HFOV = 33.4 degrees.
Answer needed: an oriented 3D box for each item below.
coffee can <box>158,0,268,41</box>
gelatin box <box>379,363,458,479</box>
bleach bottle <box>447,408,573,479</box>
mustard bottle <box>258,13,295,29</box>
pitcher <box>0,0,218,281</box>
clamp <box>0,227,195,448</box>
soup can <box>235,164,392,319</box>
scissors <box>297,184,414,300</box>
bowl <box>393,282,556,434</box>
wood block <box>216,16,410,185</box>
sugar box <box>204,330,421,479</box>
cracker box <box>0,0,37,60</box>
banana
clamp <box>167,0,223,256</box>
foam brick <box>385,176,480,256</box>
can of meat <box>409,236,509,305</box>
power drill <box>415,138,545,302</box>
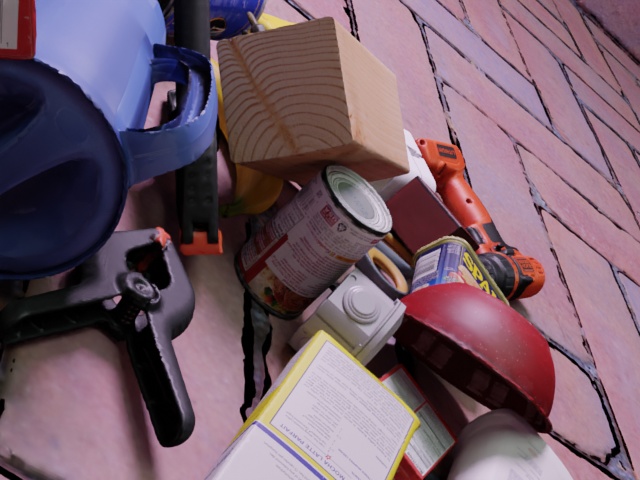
[{"bbox_3d":[-0.121,-0.226,0.923,0.103,0.103,0.140,53,26,11],"label":"coffee can"},{"bbox_3d":[0.056,0.136,0.770,0.073,0.030,0.089,53,26,8],"label":"gelatin box"},{"bbox_3d":[0.111,0.214,0.710,0.102,0.068,0.250,49,27,-1],"label":"bleach bottle"},{"bbox_3d":[-0.010,-0.177,1.079,0.096,0.058,0.191,56,27,14],"label":"mustard bottle"},{"bbox_3d":[-0.152,-0.092,0.645,0.149,0.145,0.242,36,25,-17],"label":"pitcher"},{"bbox_3d":[-0.107,0.048,0.628,0.120,0.039,0.171,45,25,-8],"label":"clamp"},{"bbox_3d":[-0.005,0.001,0.783,0.068,0.102,0.068,36,27,-22],"label":"soup can"},{"bbox_3d":[0.015,-0.013,0.935,0.201,0.016,0.096,34,28,-26],"label":"scissors"},{"bbox_3d":[0.124,0.081,0.827,0.162,0.055,0.162,36,-11,8],"label":"bowl"},{"bbox_3d":[0.002,-0.097,0.826,0.206,0.090,0.091,7,75,-74],"label":"wood block"},{"bbox_3d":[-0.006,0.135,0.636,0.093,0.048,0.176,42,34,0],"label":"sugar box"},{"bbox_3d":[-0.231,-0.147,0.517,0.164,0.072,0.214,-1,23,-21],"label":"cracker box"},{"bbox_3d":[-0.069,-0.087,0.884,0.069,0.037,0.198,27,32,-42],"label":"banana"},{"bbox_3d":[-0.093,-0.077,0.777,0.036,0.165,0.210,-2,66,-10],"label":"clamp"},{"bbox_3d":[0.103,-0.011,1.003,0.053,0.051,0.078,39,12,-51],"label":"foam brick"},{"bbox_3d":[0.120,0.061,0.931,0.102,0.058,0.084,54,27,-18],"label":"can of meat"},{"bbox_3d":[0.145,-0.015,1.099,0.184,0.057,0.188,5,51,-60],"label":"power drill"}]
